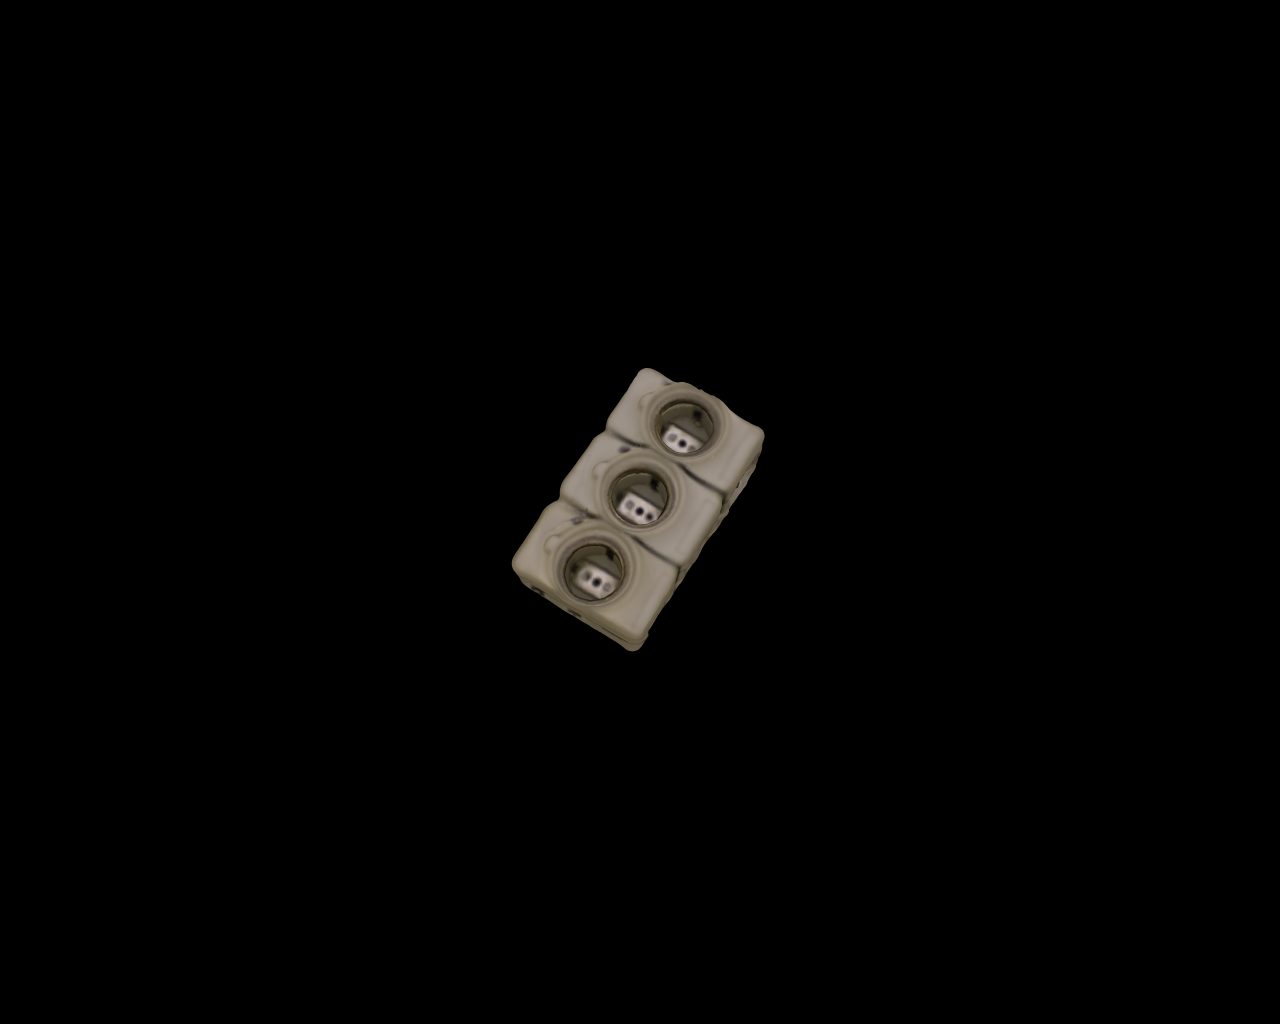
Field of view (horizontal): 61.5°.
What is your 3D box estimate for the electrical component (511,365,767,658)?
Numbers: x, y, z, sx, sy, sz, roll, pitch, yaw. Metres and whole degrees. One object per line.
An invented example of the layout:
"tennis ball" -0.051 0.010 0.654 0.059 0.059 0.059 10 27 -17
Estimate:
"electrical component" 0.001 -0.003 0.650 0.089 0.150 0.061 30 -15 9
